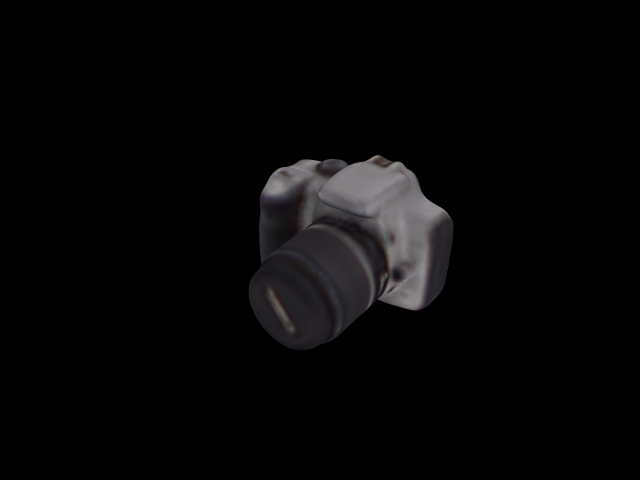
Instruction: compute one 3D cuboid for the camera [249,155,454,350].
[{"bbox_3d":[0.004,0.001,0.400,0.142,0.101,0.137,22,40,30],"label":"camera"}]
